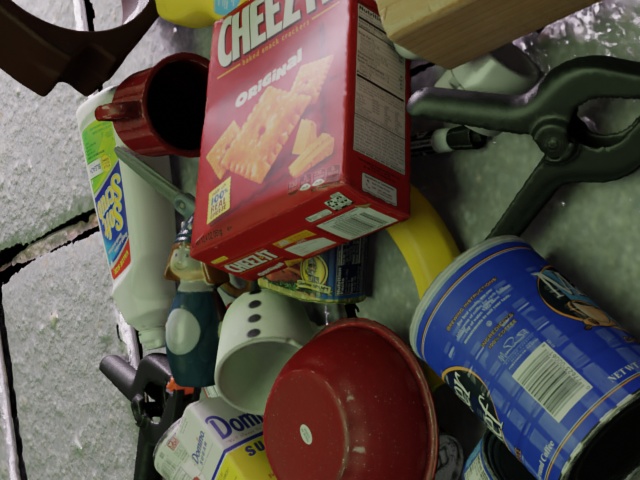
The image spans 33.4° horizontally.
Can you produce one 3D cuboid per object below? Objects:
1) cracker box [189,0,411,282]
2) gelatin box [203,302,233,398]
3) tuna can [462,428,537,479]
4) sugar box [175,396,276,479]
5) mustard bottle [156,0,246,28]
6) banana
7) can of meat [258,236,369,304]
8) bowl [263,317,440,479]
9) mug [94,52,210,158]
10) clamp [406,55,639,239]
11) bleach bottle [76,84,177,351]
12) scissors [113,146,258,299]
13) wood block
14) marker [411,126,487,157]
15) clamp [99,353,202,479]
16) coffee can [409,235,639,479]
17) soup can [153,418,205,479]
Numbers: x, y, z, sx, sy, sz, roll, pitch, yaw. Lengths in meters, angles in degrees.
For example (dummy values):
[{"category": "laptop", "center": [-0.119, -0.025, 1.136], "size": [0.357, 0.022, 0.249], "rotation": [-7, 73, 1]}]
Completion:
[{"category": "cracker box", "center": [-0.015, -0.095, 0.782], "size": [0.164, 0.072, 0.213], "rotation": [-23, 55, 42]}, {"category": "gelatin box", "center": [-0.076, 0.109, 0.958], "size": [0.089, 0.030, 0.073], "rotation": [-51, 58, 38]}, {"category": "tuna can", "center": [0.134, 0.155, 0.674], "size": [0.086, 0.085, 0.034], "rotation": [51, 129, 34]}, {"category": "sugar box", "center": [-0.034, 0.196, 0.867], "size": [0.176, 0.093, 0.048], "rotation": [47, 125, 36]}, {"category": "mustard bottle", "center": [-0.064, -0.223, 0.898], "size": [0.192, 0.058, 0.096], "rotation": [19, 93, 47]}, {"category": "banana", "center": [0.067, 0.018, 0.764], "size": [0.069, 0.037, 0.198], "rotation": [-17, 74, 6]}, {"category": "can of meat", "center": [-0.006, 0.001, 0.849], "size": [0.102, 0.057, 0.084], "rotation": [14, 105, 48]}, {"category": "bowl", "center": [0.008, 0.136, 0.758], "size": [0.162, 0.055, 0.162], "rotation": [-2, 87, 49]}, {"category": "mug", "center": [-0.147, -0.117, 0.964], "size": [0.082, 0.117, 0.093], "rotation": [-1, 99, 54]}, {"category": "clamp", "center": [0.137, -0.071, 0.657], "size": [0.172, 0.039, 0.120], "rotation": [-32, 106, 34]}, {"category": "bleach bottle", "center": [-0.177, -0.019, 1.044], "size": [0.103, 0.067, 0.251], "rotation": [-18, 81, 51]}, {"category": "scissors", "center": [-0.118, -0.012, 0.972], "size": [0.202, 0.016, 0.096], "rotation": [23, 119, 30]}, {"category": "wood block", "center": [0.133, -0.185, 0.601], "size": [0.206, 0.090, 0.091], "rotation": [-22, 75, 28]}, {"category": "marker", "center": [0.073, -0.070, 0.780], "size": [0.121, 0.020, 0.020], "rotation": [-3, 90, 49]}, {"category": "clamp", "center": [-0.168, 0.158, 1.048], "size": [0.210, 0.036, 0.164], "rotation": [-51, 55, 51]}, {"category": "coffee can", "center": [0.137, 0.078, 0.652], "size": [0.140, 0.102, 0.103], "rotation": [46, 125, 37]}, {"category": "soup can", "center": [-0.090, 0.207, 0.938], "size": [0.102, 0.068, 0.069], "rotation": [36, 119, 30]}]
